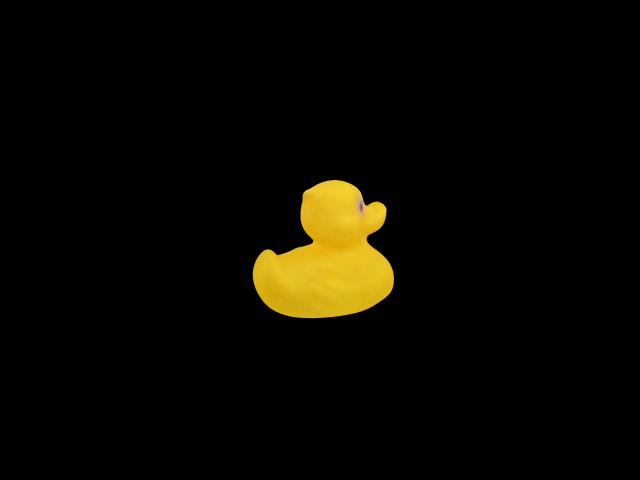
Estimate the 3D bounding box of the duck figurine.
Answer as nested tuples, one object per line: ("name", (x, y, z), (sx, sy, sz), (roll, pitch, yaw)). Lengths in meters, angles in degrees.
("duck figurine", (0.004, 0.001, 0.400), (0.105, 0.086, 0.077), (-9, 23, -22))
